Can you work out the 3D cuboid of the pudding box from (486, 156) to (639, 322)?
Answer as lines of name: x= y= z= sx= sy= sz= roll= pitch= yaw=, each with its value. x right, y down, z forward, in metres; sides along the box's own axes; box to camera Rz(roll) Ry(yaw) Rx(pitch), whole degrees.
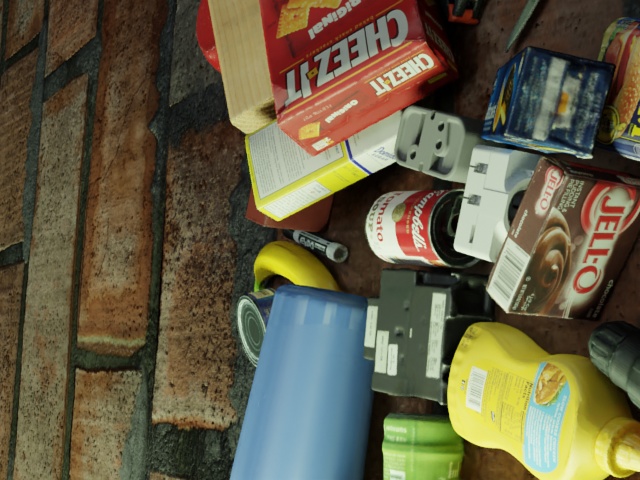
pudding box: x=0.181 y=0.001 z=0.771 sx=0.039 sy=0.089 sz=0.114 roll=53 pitch=129 yaw=52

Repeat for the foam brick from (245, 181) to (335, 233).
foam brick: x=-0.033 y=-0.040 z=1.147 sx=0.053 sy=0.078 sz=0.051 roll=24 pitch=106 yaw=59

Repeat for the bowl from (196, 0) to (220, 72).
bowl: x=-0.113 y=-0.279 z=1.350 sx=0.162 sy=0.055 sz=0.162 roll=-16 pitch=71 yaw=57

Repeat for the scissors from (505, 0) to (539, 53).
scissors: x=0.195 y=-0.257 z=0.871 sx=0.202 sy=0.016 sz=0.096 roll=-52 pitch=41 yaw=41

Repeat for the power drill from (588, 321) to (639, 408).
power drill: x=0.259 y=0.042 z=0.667 sx=0.185 sy=0.057 sz=0.188 roll=38 pitch=120 yaw=51

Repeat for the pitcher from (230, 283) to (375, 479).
pitcher: x=-0.016 y=0.168 z=1.035 sx=0.149 sy=0.144 sz=0.243 roll=10 pitch=89 yaw=19

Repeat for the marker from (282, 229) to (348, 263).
marker: x=-0.008 y=0.001 z=1.152 sx=0.121 sy=0.020 sz=0.020 roll=24 pitch=105 yaw=58

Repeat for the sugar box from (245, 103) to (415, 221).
sugar box: x=0.012 y=-0.097 z=1.050 sx=0.176 sy=0.048 sz=0.093 roll=-24 pitch=59 yaw=22

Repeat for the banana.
banana: x=-0.027 y=0.037 z=1.166 sx=0.198 sy=0.037 sz=0.069 roll=13 pitch=123 yaw=62

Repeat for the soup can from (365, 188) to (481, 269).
soup can: x=0.094 y=-0.011 z=0.940 sx=0.102 sy=0.068 sz=0.068 roll=3 pitch=86 yaw=60

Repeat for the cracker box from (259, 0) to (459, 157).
cracker box: x=0.027 y=-0.210 z=1.017 sx=0.164 sy=0.072 sz=0.214 roll=-27 pitch=52 yaw=24

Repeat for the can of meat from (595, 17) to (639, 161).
can of meat: x=0.234 y=-0.102 z=0.737 sx=0.084 sy=0.057 sz=0.102 roll=31 pitch=110 yaw=60

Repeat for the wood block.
wood block: x=-0.056 y=-0.214 z=1.180 sx=0.090 sy=0.090 sz=0.206 roll=-26 pitch=58 yaw=23

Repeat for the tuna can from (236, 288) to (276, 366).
tuna can: x=-0.061 y=0.098 z=1.185 sx=0.086 sy=0.033 sz=0.086 roll=39 pitch=135 yaw=53

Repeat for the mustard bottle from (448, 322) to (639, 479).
mustard bottle: x=0.173 y=0.129 z=0.789 sx=0.192 sy=0.058 sz=0.096 roll=21 pitch=104 yaw=59

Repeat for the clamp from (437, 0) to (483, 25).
clamp: x=0.122 y=-0.280 z=0.977 sx=0.120 sy=0.039 sz=0.171 roll=-175 pitch=90 yaw=-72
